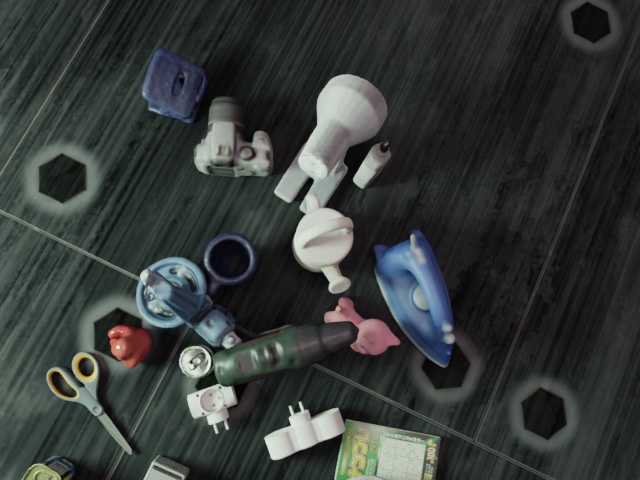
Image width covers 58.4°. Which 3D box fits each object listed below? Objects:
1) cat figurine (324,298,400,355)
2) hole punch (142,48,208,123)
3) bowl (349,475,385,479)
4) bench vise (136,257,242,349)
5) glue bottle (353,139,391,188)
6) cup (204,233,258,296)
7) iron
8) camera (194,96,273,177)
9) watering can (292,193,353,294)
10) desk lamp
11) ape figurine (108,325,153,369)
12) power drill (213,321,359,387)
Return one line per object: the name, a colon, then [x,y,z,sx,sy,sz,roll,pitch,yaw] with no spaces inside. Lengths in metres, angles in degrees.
cat figurine: [0.074,0.157,1.010,0.128,0.117,0.067,41,79,2]
hole punch: [-0.265,-0.286,1.061,0.101,0.091,0.109,16,79,-3]
bowl: [0.074,0.482,0.979,0.167,0.074,0.167,1,81,-6]
bench vise: [-0.212,0.097,0.939,0.207,0.219,0.121,22,79,-2]
glue bottle: [0.103,-0.147,1.034,0.037,0.173,0.078,37,79,1]
cup: [-0.162,0.051,1.015,0.091,0.095,0.118,29,79,0]
iron: [0.192,0.107,1.018,0.119,0.141,0.258,-22,83,-9]
camera: [-0.156,-0.193,1.052,0.143,0.100,0.137,2,80,-5]
watering can: [0.011,0.003,0.990,0.101,0.194,0.173,-38,86,-10]
desk lamp: [0.017,-0.161,1.007,0.118,0.213,0.203,31,79,0]
ape figurine: [-0.329,0.181,0.978,0.076,0.092,0.078,-10,82,-7]
power drill: [-0.058,0.180,0.946,0.230,0.208,0.075,-17,83,-8]
